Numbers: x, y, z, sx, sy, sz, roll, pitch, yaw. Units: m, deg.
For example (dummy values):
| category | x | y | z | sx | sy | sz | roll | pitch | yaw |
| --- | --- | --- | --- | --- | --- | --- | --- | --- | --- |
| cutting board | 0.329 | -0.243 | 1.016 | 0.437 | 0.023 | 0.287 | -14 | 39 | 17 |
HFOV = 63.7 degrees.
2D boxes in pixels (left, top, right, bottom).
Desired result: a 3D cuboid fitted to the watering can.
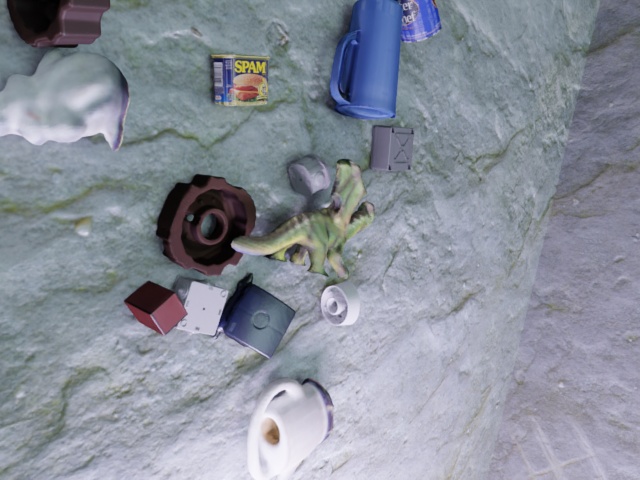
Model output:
| category | x | y | z | sx | sy | sz | roll | pitch | yaw |
| --- | --- | --- | --- | --- | --- | --- | --- | --- | --- |
| watering can | -0.069 | 0.445 | 1.106 | 0.226 | 0.104 | 0.344 | -14 | 109 | -48 |

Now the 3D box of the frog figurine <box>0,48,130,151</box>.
| category | x | y | z | sx | sy | sz | roll | pitch | yaw |
| --- | --- | --- | --- | --- | --- | --- | --- | --- | --- |
| frog figurine | -0.331 | -0.183 | 0.649 | 0.159 | 0.121 | 0.139 | 2 | 65 | -41 |

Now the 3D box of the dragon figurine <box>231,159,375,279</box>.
| category | x | y | z | sx | sy | sz | roll | pitch | yaw |
| --- | --- | --- | --- | --- | --- | --- | --- | --- | --- |
| dragon figurine | 0.003 | -0.051 | 1.023 | 0.407 | 0.123 | 0.243 | 21 | 91 | -60 |
